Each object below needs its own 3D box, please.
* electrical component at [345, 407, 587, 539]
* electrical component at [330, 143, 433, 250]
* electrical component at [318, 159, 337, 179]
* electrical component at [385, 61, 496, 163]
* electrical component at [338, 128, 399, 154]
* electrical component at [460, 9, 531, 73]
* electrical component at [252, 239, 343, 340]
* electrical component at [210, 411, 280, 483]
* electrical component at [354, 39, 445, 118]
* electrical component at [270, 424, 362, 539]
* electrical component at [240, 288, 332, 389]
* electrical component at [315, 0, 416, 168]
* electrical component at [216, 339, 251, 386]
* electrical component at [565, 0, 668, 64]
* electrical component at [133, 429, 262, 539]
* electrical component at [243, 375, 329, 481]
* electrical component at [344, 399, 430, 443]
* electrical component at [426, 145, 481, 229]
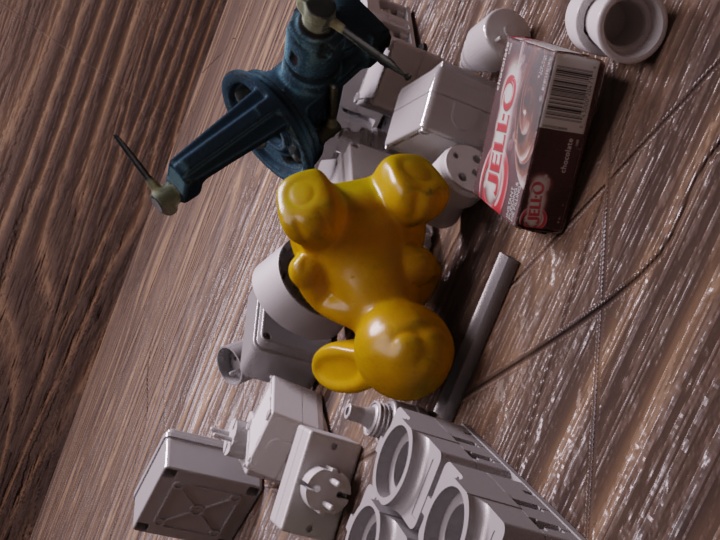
[{"bbox_3d":[0.049,0.160,0.621,0.186,0.060,0.105,-142,72,-71],"label":"electrical component"},{"bbox_3d":[0.014,-0.049,0.909,0.113,0.078,0.057,-94,26,-51],"label":"electrical component"},{"bbox_3d":[-0.020,-0.061,1.069,0.100,0.048,0.099,-165,94,-72],"label":"electrical component"},{"bbox_3d":[0.065,-0.120,0.856,0.096,0.062,0.061,168,119,-70],"label":"electrical component"},{"bbox_3d":[0.009,-0.119,1.021,0.035,0.061,0.035,-161,90,-72],"label":"electrical component"},{"bbox_3d":[0.101,-0.173,0.839,0.078,0.040,0.040,155,131,-66],"label":"electrical component"},{"bbox_3d":[-0.048,0.018,0.999,0.064,0.099,0.099,-45,31,44],"label":"electrical component"},{"bbox_3d":[-0.111,0.169,1.060,0.066,0.077,0.047,-147,77,-72],"label":"electrical component"},{"bbox_3d":[0.038,-0.174,1.002,0.096,0.061,0.061,-142,71,-76],"label":"electrical component"},{"bbox_3d":[-0.031,0.175,0.865,0.076,0.047,0.083,-179,107,-72],"label":"electrical component"},{"bbox_3d":[-0.070,0.053,1.055,0.113,0.078,0.057,-89,22,-43],"label":"electrical component"},{"bbox_3d":[-0.011,-0.189,1.144,0.105,0.060,0.186,-93,26,-53],"label":"electrical component"},{"bbox_3d":[-0.108,0.090,1.146,0.043,0.081,0.043,20,118,42],"label":"electrical component"},{"bbox_3d":[0.154,-0.150,0.651,0.055,0.045,0.045,-123,54,-69],"label":"electrical component"},{"bbox_3d":[-0.170,0.230,1.125,0.108,0.109,0.056,-60,24,32],"label":"electrical component"},{"bbox_3d":[-0.066,0.145,0.991,0.096,0.061,0.061,-100,35,-70],"label":"electrical component"},{"bbox_3d":[0.019,0.108,0.762,0.035,0.061,0.035,-161,90,-72],"label":"electrical component"},{"bbox_3d":[0.069,-0.063,0.814,0.055,0.045,0.045,-46,31,53],"label":"electrical component"}]
